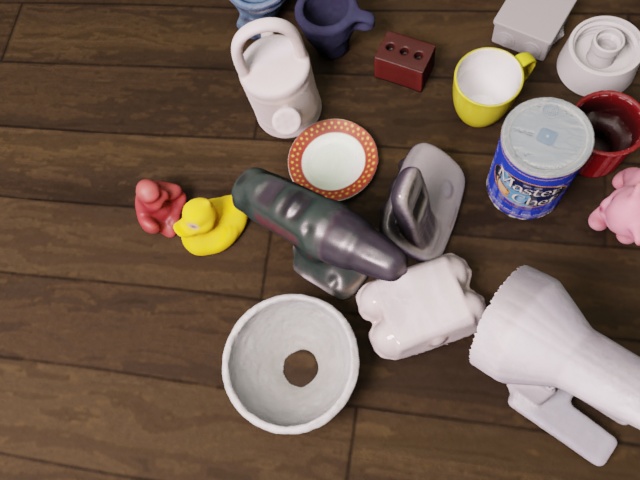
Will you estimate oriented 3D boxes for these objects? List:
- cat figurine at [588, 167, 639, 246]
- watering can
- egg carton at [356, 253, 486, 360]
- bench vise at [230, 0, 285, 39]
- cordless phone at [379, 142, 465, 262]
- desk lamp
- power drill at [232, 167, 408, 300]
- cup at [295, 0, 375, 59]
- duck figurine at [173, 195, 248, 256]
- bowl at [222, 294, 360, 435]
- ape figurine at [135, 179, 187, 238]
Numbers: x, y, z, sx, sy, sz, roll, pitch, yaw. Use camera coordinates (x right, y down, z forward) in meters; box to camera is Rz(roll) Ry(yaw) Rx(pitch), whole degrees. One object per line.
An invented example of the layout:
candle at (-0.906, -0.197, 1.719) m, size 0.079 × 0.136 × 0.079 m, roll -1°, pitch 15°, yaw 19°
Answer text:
cat figurine at (0.385, -0.048, 0.697) m, size 0.067 × 0.118 × 0.128 m, roll 31°, pitch 78°, yaw 17°
watering can at (-0.056, -0.222, 0.778) m, size 0.101 × 0.194 × 0.172 m, roll -35°, pitch 70°, yaw -4°
egg carton at (0.127, 0.084, 0.715) m, size 0.150 × 0.069 × 0.107 m, roll -21°, pitch 70°, yaw 1°
bench vise at (-0.087, -0.439, 0.843) m, size 0.121 × 0.220 × 0.207 m, roll 7°, pitch 73°, yaw 11°
cordless phone at (0.127, -0.063, 0.703) m, size 0.094 × 0.185 × 0.148 m, roll 15°, pitch 74°, yaw 13°
desk lamp at (0.259, 0.135, 0.602) m, size 0.203 × 0.214 × 0.118 m, roll 34°, pitch 79°, yaw 17°
power drill at (0.006, 0.002, 0.686) m, size 0.229 × 0.208 × 0.076 m, roll 30°, pitch 78°, yaw 17°
cup at (0.027, -0.314, 0.851) m, size 0.117 × 0.095 × 0.092 m, roll 15°, pitch 74°, yaw 13°
duck figurine at (-0.153, -0.031, 0.785) m, size 0.104 × 0.086 × 0.077 m, roll -35°, pitch 70°, yaw -4°
bowl at (-0.032, 0.155, 0.711) m, size 0.167 × 0.075 × 0.167 m, roll -2°, pitch 71°, yaw 7°
ape figurine at (-0.229, -0.054, 0.801) m, size 0.078 × 0.092 × 0.076 m, roll -36°, pitch 70°, yaw -5°
